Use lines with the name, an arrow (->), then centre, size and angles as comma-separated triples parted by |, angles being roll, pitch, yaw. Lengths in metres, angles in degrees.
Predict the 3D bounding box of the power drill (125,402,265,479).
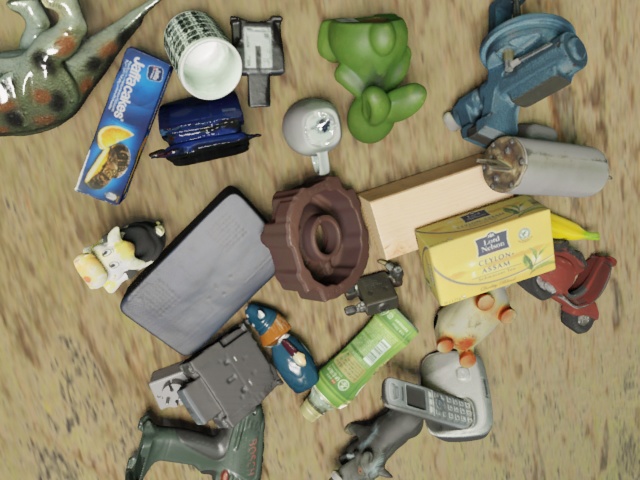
power drill -> -0.185, 0.348, 0.821 | 0.207, 0.086, 0.231 | 13, 97, -18

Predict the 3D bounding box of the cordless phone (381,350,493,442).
cordless phone -> 0.170, 0.226, 0.833 | 0.184, 0.147, 0.088 | 23, 134, -18

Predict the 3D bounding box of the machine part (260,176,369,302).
machine part -> -0.002, -0.002, 0.757 | 0.179, 0.056, 0.179 | 3, 86, -47

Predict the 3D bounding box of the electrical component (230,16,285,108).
electrical component -> -0.084, -0.242, 0.735 | 0.075, 0.048, 0.119 | -7, 104, -9

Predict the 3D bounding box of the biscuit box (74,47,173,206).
biscuit box -> -0.259, -0.150, 0.716 | 0.059, 0.063, 0.202 | 21, 98, -15

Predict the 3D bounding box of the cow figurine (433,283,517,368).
cow figurine -> 0.253, 0.087, 0.843 | 0.085, 0.127, 0.194 | 28, 110, -13

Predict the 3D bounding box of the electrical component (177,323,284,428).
electrical component -> -0.136, 0.202, 0.777 | 0.134, 0.058, 0.115 | -36, 91, -36

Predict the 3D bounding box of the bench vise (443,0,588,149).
bench vise -> 0.260, -0.253, 0.750 | 0.129, 0.223, 0.240 | 9, 70, -17

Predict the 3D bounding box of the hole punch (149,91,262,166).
hole punch -> -0.155, -0.153, 0.712 | 0.142, 0.116, 0.092 | -10, 96, -8

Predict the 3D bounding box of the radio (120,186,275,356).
radio -> -0.160, 0.046, 0.774 | 0.229, 0.073, 0.131 | -45, 107, 3

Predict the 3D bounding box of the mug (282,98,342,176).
mug -> -0.007, -0.142, 0.741 | 0.081, 0.107, 0.109 | -7, 101, -7

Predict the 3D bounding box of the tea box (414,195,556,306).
tea box -> 0.227, 0.013, 0.741 | 0.170, 0.068, 0.098 | -19, 116, 0

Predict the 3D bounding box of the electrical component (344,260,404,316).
electrical component -> 0.081, 0.072, 0.827 | 0.102, 0.078, 0.045 | -10, 128, -2

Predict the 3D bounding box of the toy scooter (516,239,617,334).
toy scooter -> 0.412, 0.058, 0.878 | 0.183, 0.075, 0.135 | 37, 94, -19

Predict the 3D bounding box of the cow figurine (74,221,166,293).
cow figurine -> -0.251, 0.016, 0.700 | 0.098, 0.167, 0.068 | -32, 100, -1

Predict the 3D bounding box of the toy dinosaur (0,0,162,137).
toy dinosaur -> -0.383, -0.191, 0.657 | 0.405, 0.131, 0.191 | -9, 121, -11

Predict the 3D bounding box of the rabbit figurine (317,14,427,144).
rabbit figurine -> 0.080, -0.211, 0.733 | 0.121, 0.159, 0.170 | -14, 120, -17

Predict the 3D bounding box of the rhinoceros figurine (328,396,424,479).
rhinoceros figurine -> 0.091, 0.335, 0.863 | 0.190, 0.112, 0.073 | -42, 108, -8

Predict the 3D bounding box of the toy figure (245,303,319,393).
toy figure -> -0.059, 0.159, 0.818 | 0.064, 0.058, 0.154 | -32, 90, 26

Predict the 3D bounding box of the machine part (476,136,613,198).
machine part -> 0.312, -0.099, 0.742 | 0.243, 0.079, 0.079 | -1, 103, -28
